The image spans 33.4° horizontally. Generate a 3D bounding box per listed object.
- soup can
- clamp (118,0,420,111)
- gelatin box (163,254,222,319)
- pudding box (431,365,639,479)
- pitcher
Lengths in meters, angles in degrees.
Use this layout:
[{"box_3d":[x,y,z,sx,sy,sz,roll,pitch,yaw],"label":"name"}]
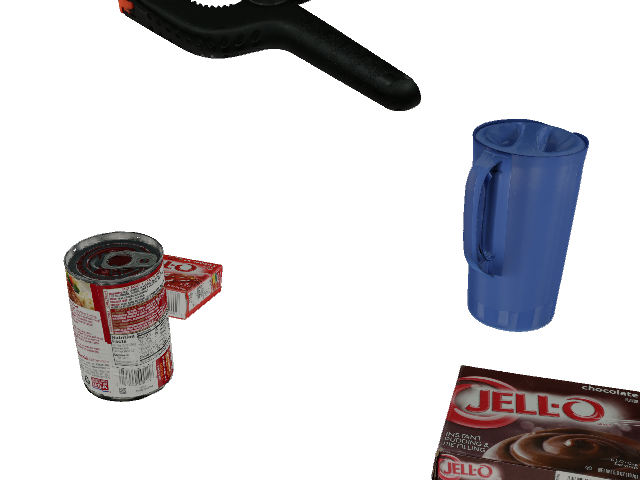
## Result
[{"box_3d":[-0.140,0.054,0.754,0.068,0.102,0.068,-1,29,0],"label":"soup can"},{"box_3d":[-0.028,-0.147,0.688,0.210,0.164,0.036,-1,-37,-1],"label":"clamp"},{"box_3d":[-0.142,0.037,0.951,0.089,0.030,0.073,10,20,18],"label":"gelatin box"},{"box_3d":[0.127,0.116,0.612,0.113,0.039,0.090,9,28,13],"label":"pudding box"},{"box_3d":[0.232,-0.014,1.279,0.149,0.243,0.145,1,24,-2],"label":"pitcher"}]
